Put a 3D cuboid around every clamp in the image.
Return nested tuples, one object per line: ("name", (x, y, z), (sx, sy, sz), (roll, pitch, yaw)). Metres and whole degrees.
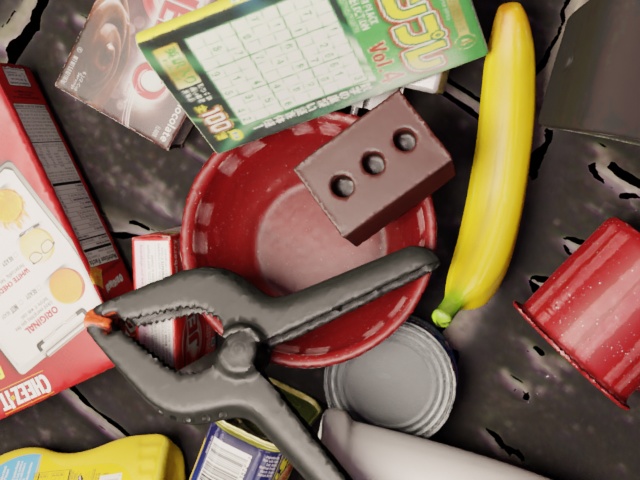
("clamp", (-0.035, 0.059, 0.629), (0.210, 0.036, 0.164), (17, 78, 16))

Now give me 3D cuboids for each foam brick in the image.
("foam brick", (0.034, -0.040, 0.621), (0.078, 0.051, 0.053), (-37, 78, 4))

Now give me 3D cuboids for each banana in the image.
("banana", (0.108, -0.042, 0.654), (0.037, 0.069, 0.198), (10, 88, 16))

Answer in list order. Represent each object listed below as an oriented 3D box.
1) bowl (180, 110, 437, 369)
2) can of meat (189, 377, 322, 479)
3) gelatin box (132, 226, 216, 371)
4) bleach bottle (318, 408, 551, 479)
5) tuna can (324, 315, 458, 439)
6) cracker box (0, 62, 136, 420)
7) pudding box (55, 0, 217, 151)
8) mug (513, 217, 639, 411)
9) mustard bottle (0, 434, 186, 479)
("bowl", (-0.004, 0.001, 0.679), (0.162, 0.055, 0.162), (-1, 82, 10))
("can of meat", (-0.047, 0.144, 0.690), (0.057, 0.102, 0.084), (24, 103, 10))
("gelatin box", (-0.094, 0.038, 0.702), (0.030, 0.073, 0.089), (-1, 95, 15))
("bleach bottle", (0.115, 0.179, 0.664), (0.251, 0.068, 0.103), (12, 117, -1))
("tuna can", (0.047, 0.091, 0.698), (0.086, 0.033, 0.086), (1, 96, 12))
("cracker box", (-0.231, 0.010, 0.730), (0.164, 0.072, 0.214), (-25, 91, 14))
("pudding box", (-0.108, -0.129, 0.705), (0.090, 0.039, 0.113), (30, 102, 7))
("mug", (0.186, 0.049, 0.639), (0.117, 0.093, 0.081), (42, 98, -6))
("mustard bottle", (-0.190, 0.191, 0.736), (0.192, 0.058, 0.096), (-8, 59, 13))
